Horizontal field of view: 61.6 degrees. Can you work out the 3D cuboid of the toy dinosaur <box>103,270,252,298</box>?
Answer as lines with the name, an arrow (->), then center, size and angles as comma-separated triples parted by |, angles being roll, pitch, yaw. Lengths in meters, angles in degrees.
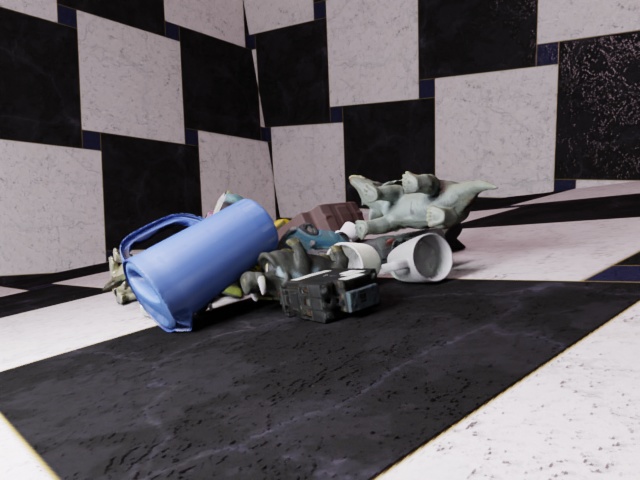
toy dinosaur -> -0.205, 0.071, 1.124 | 0.471, 0.105, 0.199 | -7, 11, -16

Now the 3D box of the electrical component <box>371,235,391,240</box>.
electrical component -> 0.158, 0.016, 1.338 | 0.119, 0.047, 0.075 | -3, 7, 43

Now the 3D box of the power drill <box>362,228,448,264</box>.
power drill -> 0.157, 0.028, 1.086 | 0.232, 0.086, 0.207 | -10, -2, -5

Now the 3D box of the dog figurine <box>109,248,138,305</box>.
dog figurine -> -0.387, 0.076, 1.269 | 0.190, 0.121, 0.172 | -9, -12, -33

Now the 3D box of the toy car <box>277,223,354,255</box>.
toy car -> -0.003, 0.039, 1.050 | 0.161, 0.103, 0.109 | 11, -47, -33

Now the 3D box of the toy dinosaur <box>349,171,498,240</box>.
toy dinosaur -> 0.205, -0.070, 1.035 | 0.192, 0.131, 0.405 | -11, 9, -41

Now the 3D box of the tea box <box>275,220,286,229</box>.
tea box -> -0.167, 0.017, 1.474 | 0.170, 0.068, 0.098 | -23, 13, 23

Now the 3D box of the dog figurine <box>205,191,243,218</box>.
dog figurine -> -0.171, -0.004, 1.283 | 0.219, 0.108, 0.191 | 27, -43, -23

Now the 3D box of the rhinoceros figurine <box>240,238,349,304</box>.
rhinoceros figurine -> -0.039, 0.060, 0.895 | 0.190, 0.112, 0.073 | 1, -17, -26

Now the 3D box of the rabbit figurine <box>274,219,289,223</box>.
rabbit figurine -> -0.117, 0.015, 1.658 | 0.162, 0.122, 0.173 | -18, -16, 41

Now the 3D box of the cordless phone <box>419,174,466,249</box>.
cordless phone -> 0.272, -0.065, 1.254 | 0.089, 0.184, 0.147 | -6, 4, -11

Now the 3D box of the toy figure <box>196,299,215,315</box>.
toy figure -> -0.189, 0.064, 0.982 | 0.154, 0.058, 0.064 | -57, 12, -28

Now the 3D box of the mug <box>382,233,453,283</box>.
mug -> 0.155, 0.041, 0.922 | 0.109, 0.080, 0.107 | -18, -2, -24

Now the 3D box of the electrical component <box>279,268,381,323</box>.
electrical component -> 0.021, 0.079, 0.795 | 0.115, 0.058, 0.134 | -15, 8, -36

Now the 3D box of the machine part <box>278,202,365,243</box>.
machine part -> -0.003, -0.004, 1.258 | 0.201, 0.087, 0.201 | -9, -20, -48
